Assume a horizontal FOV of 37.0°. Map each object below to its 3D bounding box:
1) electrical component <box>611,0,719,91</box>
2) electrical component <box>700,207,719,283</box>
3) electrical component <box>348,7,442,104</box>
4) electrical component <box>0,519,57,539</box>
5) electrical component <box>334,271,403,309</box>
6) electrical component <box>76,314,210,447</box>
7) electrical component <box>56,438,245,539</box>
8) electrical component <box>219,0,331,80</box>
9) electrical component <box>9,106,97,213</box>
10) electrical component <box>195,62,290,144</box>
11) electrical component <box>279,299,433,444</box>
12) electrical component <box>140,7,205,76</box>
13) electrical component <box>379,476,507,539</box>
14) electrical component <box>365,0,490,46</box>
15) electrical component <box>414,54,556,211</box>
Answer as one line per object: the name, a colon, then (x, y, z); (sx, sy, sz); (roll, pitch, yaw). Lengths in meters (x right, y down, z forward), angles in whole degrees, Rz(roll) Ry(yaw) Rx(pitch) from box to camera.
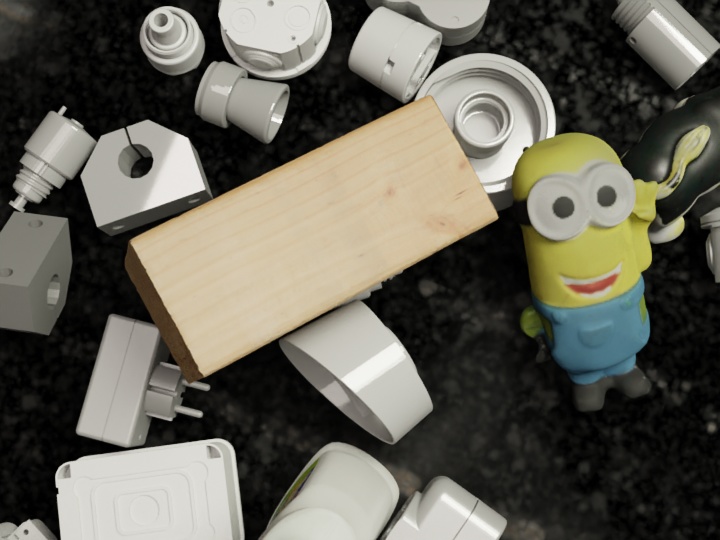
electrical component: (0.212, -0.171, 0.764); (0.043, 0.043, 0.081); (-43, 84, -4)
electrical component: (0.273, -0.019, 0.724); (0.080, 0.080, 0.051); (-4, 87, 1)
electrical component: (0.024, -0.153, 0.760); (0.047, 0.055, 0.055); (30, 84, 9)
electrical component: (-0.244, 0.203, 0.715); (0.078, 0.057, 0.058); (-44, 84, -5)
electrical component: (0.000, 0.000, 0.746); (0.078, 0.040, 0.040); (-18, 82, -2)
electrical component: (-0.141, 0.080, 0.734); (0.076, 0.047, 0.083); (14, 83, 3)
electrical component: (-0.138, 0.158, 0.719); (0.113, 0.057, 0.078); (-8, 82, 0)
electrical component: (-0.061, -0.180, 0.766); (0.080, 0.051, 0.080); (0, 82, 1)
electrical component: (-0.220, -0.076, 0.761); (0.040, 0.040, 0.078); (34, 85, 5)
electrical component: (-0.083, -0.119, 0.762); (0.055, 0.045, 0.045); (21, 83, 5)
electrical component: (0.000, 0.069, 0.710); (0.064, 0.099, 0.099); (-34, 83, -9)
electrical component: (-0.135, -0.165, 0.760); (0.043, 0.062, 0.043); (0, 82, 1)
electrical component: (0.045, 0.187, 0.713); (0.059, 0.053, 0.095); (35, 84, 5)
electrical component: (0.027, -0.213, 0.758); (0.138, 0.073, 0.052); (27, 84, 5)
electrical component: (0.084, -0.098, 0.748); (0.108, 0.060, 0.108); (0, 82, 1)
